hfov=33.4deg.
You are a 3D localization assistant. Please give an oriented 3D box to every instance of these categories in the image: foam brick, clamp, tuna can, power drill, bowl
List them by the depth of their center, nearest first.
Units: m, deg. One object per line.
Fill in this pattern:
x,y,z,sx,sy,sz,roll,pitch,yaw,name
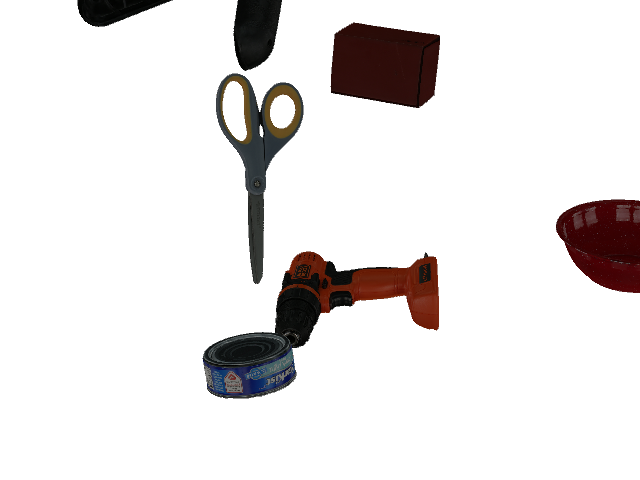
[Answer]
-0.032,-0.150,0.569,0.120,0.171,0.039,33,-28,29,clamp
0.053,-0.145,0.877,0.078,0.051,0.053,13,25,18,foam brick
-0.067,0.116,1.003,0.086,0.034,0.086,-7,15,2,tuna can
0.336,0.011,1.157,0.162,0.055,0.162,-2,26,1,bowl
0.043,0.067,1.237,0.188,0.057,0.184,1,28,6,power drill

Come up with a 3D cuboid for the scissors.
-0.047,-0.067,1.041,0.096,0.202,0.016,-17,7,-19,scissors
